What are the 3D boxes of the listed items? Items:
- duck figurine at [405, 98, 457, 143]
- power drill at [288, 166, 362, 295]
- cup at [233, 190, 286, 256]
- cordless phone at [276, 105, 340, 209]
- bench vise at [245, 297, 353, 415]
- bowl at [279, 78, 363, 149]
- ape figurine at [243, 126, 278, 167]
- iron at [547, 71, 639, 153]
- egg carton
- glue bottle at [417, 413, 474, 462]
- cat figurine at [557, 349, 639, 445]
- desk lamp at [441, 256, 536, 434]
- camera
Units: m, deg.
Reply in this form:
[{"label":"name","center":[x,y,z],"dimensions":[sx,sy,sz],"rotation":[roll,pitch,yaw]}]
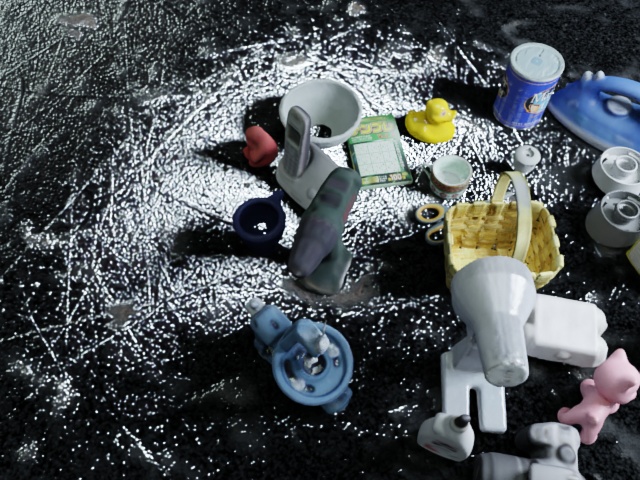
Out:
[{"label":"duck figurine","center":[0.226,-0.249,1.152],"dimensions":[0.104,0.086,0.077],"rotation":[15,61,9]},{"label":"power drill","center":[0.009,0.003,0.934],"dimensions":[0.075,0.208,0.230],"rotation":[17,61,10]},{"label":"cup","center":[-0.097,-0.025,1.018],"dimensions":[0.091,0.095,0.118],"rotation":[24,63,14]},{"label":"cordless phone","center":[-0.016,-0.143,1.034],"dimensions":[0.094,0.185,0.147],"rotation":[-40,67,-20]},{"label":"bench vise","center":[-0.043,0.158,0.837],"dimensions":[0.207,0.220,0.122],"rotation":[24,63,14]},{"label":"bowl","center":[0.002,-0.241,1.156],"dimensions":[0.167,0.075,0.167],"rotation":[0,60,0]},{"label":"ape figurine","center":[-0.122,-0.188,1.115],"dimensions":[0.076,0.092,0.078],"rotation":[8,60,5]},{"label":"iron","center":[0.581,-0.265,1.128],"dimensions":[0.257,0.141,0.119],"rotation":[32,65,18]},{"label":"egg carton","center":[0.386,0.147,0.928],"dimensions":[0.150,0.069,0.107],"rotation":[9,60,6]},{"label":"glue bottle","center":[0.184,0.268,0.798],"dimensions":[0.078,0.173,0.037],"rotation":[16,61,10]},{"label":"cat figurine","center":[0.425,0.230,0.851],"dimensions":[0.067,0.118,0.128],"rotation":[37,67,20]},{"label":"desk lamp","center":[0.248,0.156,0.840],"dimensions":[0.118,0.214,0.203],"rotation":[3,60,3]},{"label":"camera","center":[0.292,0.325,0.806],"dimensions":[0.136,0.101,0.143],"rotation":[9,60,6]}]
